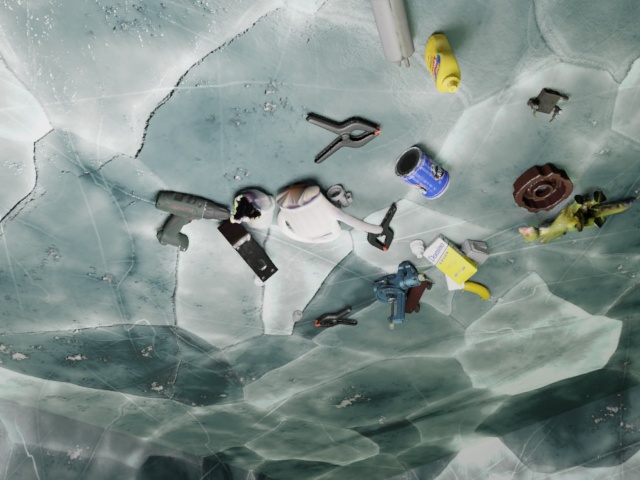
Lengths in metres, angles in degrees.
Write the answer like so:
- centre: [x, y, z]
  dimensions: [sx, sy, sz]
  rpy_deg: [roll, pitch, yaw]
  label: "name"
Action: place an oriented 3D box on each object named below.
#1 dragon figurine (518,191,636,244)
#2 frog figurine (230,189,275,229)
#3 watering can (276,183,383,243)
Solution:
- centre: [0.855, -0.058, 1.753]
  dimensions: [0.412, 0.124, 0.238]
  rpy_deg: [-8, -19, -23]
  label: "dragon figurine"
- centre: [-0.197, -0.096, 1.622]
  dimensions: [0.136, 0.124, 0.159]
  rpy_deg: [-30, -13, 21]
  label: "frog figurine"
- centre: [0.005, -0.080, 1.588]
  dimensions: [0.346, 0.106, 0.220]
  rpy_deg: [-6, -48, 30]
  label: "watering can"
